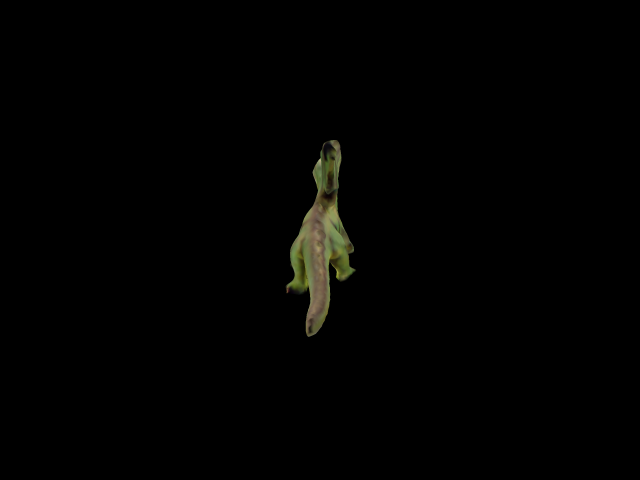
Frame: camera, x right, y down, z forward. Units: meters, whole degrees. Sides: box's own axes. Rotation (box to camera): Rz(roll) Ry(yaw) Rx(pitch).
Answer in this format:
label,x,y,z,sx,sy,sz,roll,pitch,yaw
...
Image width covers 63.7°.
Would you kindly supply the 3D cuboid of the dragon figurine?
label,x,y,z,sx,sy,sz,roll,pitch,yaw
dragon figurine,0.003,-0.043,0.850,0.122,0.239,0.416,0,19,0
